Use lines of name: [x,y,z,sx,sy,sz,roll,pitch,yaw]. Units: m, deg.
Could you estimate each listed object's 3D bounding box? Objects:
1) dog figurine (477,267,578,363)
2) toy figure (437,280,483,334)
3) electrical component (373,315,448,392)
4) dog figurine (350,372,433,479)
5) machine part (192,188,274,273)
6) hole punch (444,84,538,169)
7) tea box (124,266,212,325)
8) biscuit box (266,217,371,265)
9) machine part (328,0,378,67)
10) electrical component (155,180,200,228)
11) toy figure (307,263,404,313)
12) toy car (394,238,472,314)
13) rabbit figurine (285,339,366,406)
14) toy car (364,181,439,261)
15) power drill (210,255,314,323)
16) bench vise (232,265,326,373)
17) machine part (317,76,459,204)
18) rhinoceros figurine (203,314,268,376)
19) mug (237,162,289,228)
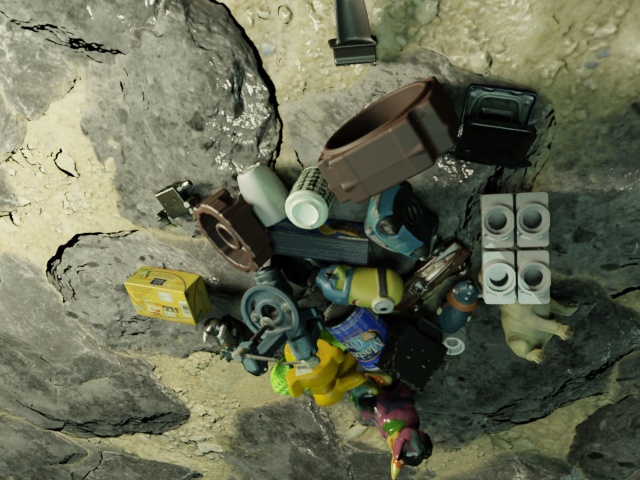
dog figurine: [0.366,0.131,1.034,0.191,0.121,0.172,34,123,7]
toy figure: [0.271,0.126,1.053,0.064,0.058,0.154,-8,140,-17]
electrical component: [0.188,0.222,1.081,0.115,0.134,0.058,32,171,-22]
dog figurine: [0.153,0.410,1.194,0.192,0.219,0.108,8,122,7]
machine part: [-0.165,-0.015,1.027,0.179,0.056,0.179,35,152,22]
hole punch: [0.275,-0.178,0.847,0.142,0.092,0.115,7,155,5]
tea box: [-0.333,0.121,1.182,0.170,0.068,0.098,8,126,25]
biscuit box: [-0.002,-0.003,1.040,0.203,0.059,0.062,7,127,8]
machine part: [0.047,-0.327,0.812,0.084,0.039,0.138,6,136,15]
electrical component: [-0.285,-0.069,1.071,0.102,0.045,0.078,-14,121,22]
toy figure: [0.070,0.086,1.029,0.180,0.082,0.089,14,95,11]
toy car: [0.206,0.076,1.051,0.089,0.053,0.202,39,125,-10]
rabbit figurine: [0.013,0.292,1.172,0.162,0.122,0.173,-19,126,-1]
toy car: [0.136,-0.030,0.972,0.161,0.109,0.103,40,147,-28]
power drill: [-0.105,0.116,1.137,0.232,0.086,0.207,27,122,-5]
bench vise: [-0.082,0.172,0.992,0.129,0.240,0.223,-7,108,26]
machine part: [0.103,-0.155,0.820,0.201,0.201,0.087,-25,113,27]
rhinoceros figurine: [-0.187,0.234,1.213,0.073,0.112,0.190,-15,129,36]
mug: [-0.111,-0.087,1.004,0.110,0.081,0.107,-9,116,44]
